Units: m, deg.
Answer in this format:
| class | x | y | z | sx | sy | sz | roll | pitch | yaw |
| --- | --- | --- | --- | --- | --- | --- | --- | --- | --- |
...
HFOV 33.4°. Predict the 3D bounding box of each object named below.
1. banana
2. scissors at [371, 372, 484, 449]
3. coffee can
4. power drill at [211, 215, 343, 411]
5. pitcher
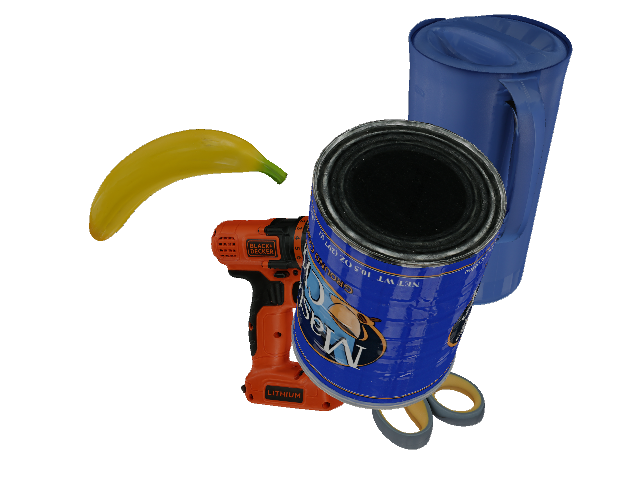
| class | x | y | z | sx | sy | sz | roll | pitch | yaw |
| --- | --- | --- | --- | --- | --- | --- | --- | --- | --- |
| banana | -0.126 | -0.049 | 0.871 | 0.198 | 0.069 | 0.037 | -15 | 18 | 29 |
| scissors | 0.071 | 0.097 | 0.869 | 0.096 | 0.016 | 0.202 | -3 | 31 | -6 |
| coffee can | 0.040 | 0.017 | 0.606 | 0.102 | 0.103 | 0.140 | 0 | -39 | -7 |
| power drill | -0.016 | 0.068 | 1.041 | 0.185 | 0.188 | 0.057 | 1 | 11 | 30 |
| pitcher | 0.138 | -0.062 | 0.924 | 0.145 | 0.243 | 0.149 | 19 | 36 | 25 |
